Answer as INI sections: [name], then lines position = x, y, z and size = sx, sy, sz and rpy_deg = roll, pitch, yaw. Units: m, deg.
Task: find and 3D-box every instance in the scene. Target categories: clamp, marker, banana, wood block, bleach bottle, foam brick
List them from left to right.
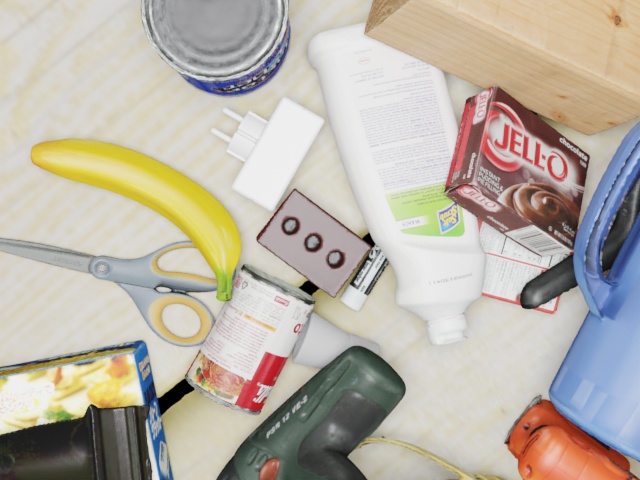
[banana]
position = -0.133, -0.033, 0.845
size = 0.198, 0.069, 0.037
rpy_deg = 35, 133, 6
[foam brick]
position = -0.006, 0.001, 0.853
size = 0.078, 0.051, 0.053
rpy_deg = 36, 92, -2
[marker]
position = 0.055, 0.003, 0.870
size = 0.020, 0.020, 0.121
rpy_deg = 31, 93, -3
[bleach bottle]
position = 0.065, -0.042, 0.826
size = 0.102, 0.068, 0.251
rpy_deg = -12, 85, -3
[wood block]
position = 0.150, -0.164, 0.789
size = 0.205, 0.090, 0.091
rpy_deg = 21, 74, -18
[clamp]
position = 0.274, 0.007, 0.859
size = 0.164, 0.036, 0.210
rpy_deg = 35, 86, -19

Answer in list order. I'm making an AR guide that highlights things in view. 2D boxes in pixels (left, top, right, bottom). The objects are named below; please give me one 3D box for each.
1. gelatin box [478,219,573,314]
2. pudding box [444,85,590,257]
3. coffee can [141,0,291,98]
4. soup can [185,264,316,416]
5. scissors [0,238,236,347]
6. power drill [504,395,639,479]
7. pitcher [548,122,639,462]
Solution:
[gelatin box]
position = 0.158, 0.014, 0.867
size = 0.089, 0.030, 0.073
rpy_deg = 15, 94, -4
[pudding box]
position = 0.152, -0.050, 0.815
size = 0.113, 0.039, 0.090
rpy_deg = 32, 61, -29
[coffee can]
position = -0.073, -0.163, 0.797
size = 0.103, 0.140, 0.103
rpy_deg = 0, 93, -1
[soup can]
position = -0.055, 0.078, 0.849
size = 0.068, 0.068, 0.102
rpy_deg = 27, 92, -2
[scissors]
position = -0.168, 0.042, 0.871
size = 0.201, 0.016, 0.096
rpy_deg = -2, 93, -1
[power drill]
position = 0.218, 0.190, 0.799
size = 0.184, 0.187, 0.057
rpy_deg = 37, 91, -1
[pitcher]
position = 0.262, 0.036, 0.778
size = 0.149, 0.144, 0.243
rpy_deg = 32, 95, 29
